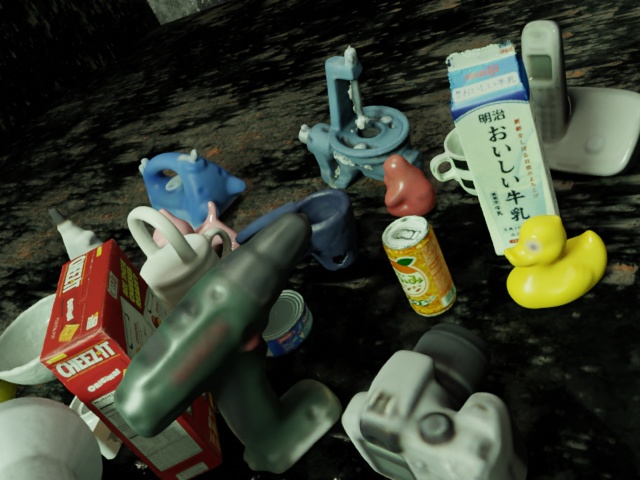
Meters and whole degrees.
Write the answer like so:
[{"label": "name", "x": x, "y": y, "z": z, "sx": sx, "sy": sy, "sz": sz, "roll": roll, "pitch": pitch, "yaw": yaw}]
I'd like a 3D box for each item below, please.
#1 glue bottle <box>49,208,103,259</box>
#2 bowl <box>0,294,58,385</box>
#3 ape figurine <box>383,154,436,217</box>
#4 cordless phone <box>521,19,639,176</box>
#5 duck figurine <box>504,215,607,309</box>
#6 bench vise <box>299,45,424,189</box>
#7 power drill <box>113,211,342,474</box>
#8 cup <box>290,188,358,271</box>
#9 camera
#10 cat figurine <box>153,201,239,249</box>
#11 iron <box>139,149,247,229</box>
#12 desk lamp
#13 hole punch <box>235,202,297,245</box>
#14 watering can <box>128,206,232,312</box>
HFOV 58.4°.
[{"label": "glue bottle", "x": -0.385, "y": 0.016, "z": 0.941, "sx": 0.078, "sy": 0.173, "sz": 0.037, "roll": -14, "pitch": 35, "yaw": 21}, {"label": "bowl", "x": -0.394, "y": 0.154, "z": 0.847, "sx": 0.167, "sy": 0.075, "sz": 0.167, "roll": -19, "pitch": 33, "yaw": 13}, {"label": "ape figurine", "x": 0.115, "y": -0.078, "z": 0.784, "sx": 0.078, "sy": 0.092, "sz": 0.075, "roll": -39, "pitch": 34, "yaw": -18}, {"label": "cordless phone", "x": 0.309, "y": -0.172, "z": 0.688, "sx": 0.094, "sy": 0.185, "sz": 0.147, "roll": -43, "pitch": 36, "yaw": -23}, {"label": "duck figurine", "x": 0.234, "y": 0.011, "z": 0.579, "sx": 0.104, "sy": 0.086, "sz": 0.077, "roll": -25, "pitch": 33, "yaw": 4}, {"label": "bench vise", "x": 0.034, "y": -0.171, "z": 0.854, "sx": 0.206, "sy": 0.220, "sz": 0.121, "roll": -6, "pitch": 38, "yaw": 30}, {"label": "power drill", "x": -0.062, "y": 0.113, "z": 0.539, "sx": 0.230, "sy": 0.209, "sz": 0.075, "roll": -40, "pitch": 35, "yaw": -19}, {"label": "cup", "x": 0.007, "y": 0.003, "z": 0.748, "sx": 0.091, "sy": 0.095, "sz": 0.118, "roll": 0, "pitch": 42, "yaw": 36}, {"label": "camera", "x": 0.105, "y": 0.135, "z": 0.487, "sx": 0.142, "sy": 0.101, "sz": 0.137, "roll": 6, "pitch": 46, "yaw": 41}, {"label": "cat figurine", "x": -0.202, "y": -0.007, "z": 0.892, "sx": 0.128, "sy": 0.118, "sz": 0.067, "roll": -40, "pitch": 35, "yaw": -18}, {"label": "iron", "x": -0.263, "y": -0.103, "z": 1.048, "sx": 0.257, "sy": 0.142, "sz": 0.119, "roll": 5, "pitch": 45, "yaw": 40}, {"label": "desk lamp", "x": -0.185, "y": 0.237, "z": 0.450, "sx": 0.202, "sy": 0.214, "sz": 0.118, "roll": 15, "pitch": 52, "yaw": 47}, {"label": "hole punch", "x": -0.070, "y": -0.014, "z": 0.831, "sx": 0.108, "sy": 0.091, "sz": 0.101, "roll": -29, "pitch": 33, "yaw": -3}, {"label": "watering can", "x": -0.184, "y": 0.042, "z": 0.739, "sx": 0.100, "sy": 0.194, "sz": 0.173, "roll": -9, "pitch": 37, "yaw": 26}]
